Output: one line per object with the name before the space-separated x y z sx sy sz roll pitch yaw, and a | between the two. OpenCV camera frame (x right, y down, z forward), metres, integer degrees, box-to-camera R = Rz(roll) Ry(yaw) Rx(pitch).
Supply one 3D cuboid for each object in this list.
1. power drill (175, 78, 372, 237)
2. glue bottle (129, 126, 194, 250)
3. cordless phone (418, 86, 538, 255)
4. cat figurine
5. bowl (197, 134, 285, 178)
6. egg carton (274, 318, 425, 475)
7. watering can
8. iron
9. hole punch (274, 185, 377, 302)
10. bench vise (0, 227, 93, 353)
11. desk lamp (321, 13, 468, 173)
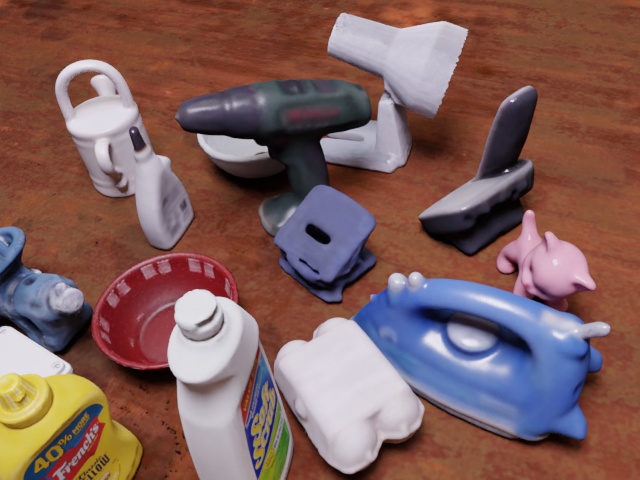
power drill | -0.045 -0.107 0.717 0.230 0.209 0.075 -19 47 -12
glue bottle | -0.208 -0.071 0.724 0.037 0.173 0.078 12 49 18
cordless phone | 0.195 -0.088 0.690 0.148 0.185 0.093 -34 52 -24
cat figurine | 0.245 0.024 0.624 0.067 0.118 0.127 -7 46 0
bowl | -0.092 -0.143 0.850 0.167 0.075 0.167 -3 46 3
egg carton | 0.023 0.148 0.562 0.107 0.069 0.150 -28 50 -19
watering can | -0.306 -0.168 0.813 0.101 0.194 0.172 -29 50 -20
iron | 0.141 0.087 0.557 0.257 0.142 0.119 17 51 21
hole punch | 0.006 0.002 0.688 0.101 0.091 0.108 -37 53 -26
bench vise | -0.351 0.016 0.623 0.207 0.220 0.121 1 46 7
desk lamp | 0.091 -0.203 0.790 0.202 0.214 0.118 10 48 15
